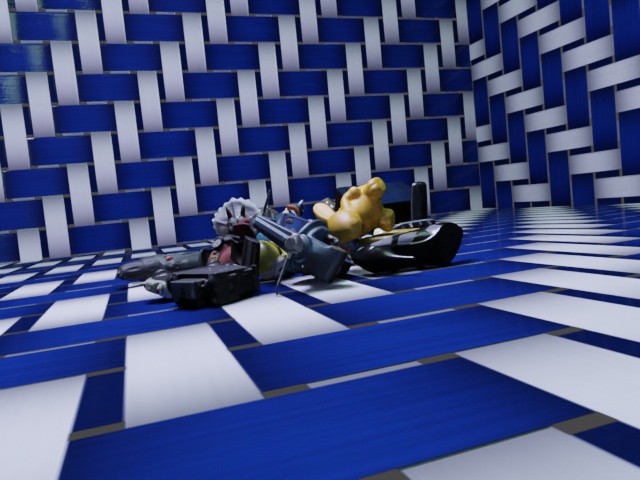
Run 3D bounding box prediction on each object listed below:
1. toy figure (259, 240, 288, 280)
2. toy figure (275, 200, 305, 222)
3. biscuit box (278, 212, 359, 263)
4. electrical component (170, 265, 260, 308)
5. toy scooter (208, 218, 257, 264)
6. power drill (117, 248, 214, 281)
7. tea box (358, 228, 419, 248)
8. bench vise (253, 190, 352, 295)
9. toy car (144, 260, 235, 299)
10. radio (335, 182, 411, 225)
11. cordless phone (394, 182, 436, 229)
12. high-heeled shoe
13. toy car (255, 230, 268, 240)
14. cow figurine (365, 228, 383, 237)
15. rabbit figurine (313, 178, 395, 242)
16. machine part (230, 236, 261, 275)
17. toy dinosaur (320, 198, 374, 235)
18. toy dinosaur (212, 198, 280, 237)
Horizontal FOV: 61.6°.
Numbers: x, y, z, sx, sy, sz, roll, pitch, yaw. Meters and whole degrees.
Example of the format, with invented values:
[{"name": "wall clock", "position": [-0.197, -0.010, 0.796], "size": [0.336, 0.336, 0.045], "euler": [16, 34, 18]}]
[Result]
[{"name": "toy figure", "position": [-0.103, 0.038, 1.180], "size": [0.089, 0.082, 0.180], "euler": [25, 12, 9]}, {"name": "toy figure", "position": [-0.084, -0.064, 1.493], "size": [0.058, 0.064, 0.154], "euler": [33, 34, -1]}, {"name": "biscuit box", "position": [-0.003, -0.004, 1.256], "size": [0.203, 0.059, 0.063], "euler": [19, -3, -6]}, {"name": "electrical component", "position": [-0.188, 0.078, 0.928], "size": [0.115, 0.058, 0.134], "euler": [-5, 3, 35]}, {"name": "toy scooter", "position": [-0.186, 0.021, 1.198], "size": [0.075, 0.135, 0.184], "euler": [-2, 6, 29]}, {"name": "power drill", "position": [-0.328, 0.065, 1.273], "size": [0.207, 0.086, 0.232], "euler": [-12, -3, 33]}, {"name": "tea box", "position": [0.169, 0.017, 1.209], "size": [0.098, 0.068, 0.169], "euler": [-3, 6, 36]}, {"name": "bench vise", "position": [-0.048, 0.007, 1.031], "size": [0.241, 0.128, 0.223], "euler": [31, 14, 28]}, {"name": "toy car", "position": [-0.239, 0.078, 1.040], "size": [0.201, 0.056, 0.074], "euler": [-10, 13, -41]}, {"name": "radio", "position": [0.160, -0.098, 1.475], "size": [0.229, 0.073, 0.131], "euler": [-7, 31, -25]}, {"name": "cordless phone", "position": [0.239, -0.059, 1.404], "size": [0.146, 0.184, 0.089], "euler": [-8, 9, -32]}, {"name": "high-heeled shoe", "position": [0.183, 0.015, 1.103], "size": [0.145, 0.086, 0.249], "euler": [-1, 11, 43]}, {"name": "toy car", "position": [-0.087, 0.027, 1.349], "size": [0.161, 0.109, 0.103], "euler": [10, 21, -27]}, {"name": "cow figurine", "position": [0.093, 0.020, 1.340], "size": [0.167, 0.068, 0.098], "euler": [-6, 15, 0]}, {"name": "rabbit figurine", "position": [0.064, -0.053, 1.158], "size": [0.163, 0.121, 0.173], "euler": [-3, 25, 24]}, {"name": "machine part", "position": [-0.141, 0.031, 1.025], "size": [0.039, 0.084, 0.139], "euler": [-1, 7, -21]}, {"name": "toy dinosaur", "position": [0.064, -0.046, 1.541], "size": [0.471, 0.104, 0.199], "euler": [-19, 28, -17]}, {"name": "toy dinosaur", "position": [-0.161, -0.030, 1.516], "size": [0.131, 0.192, 0.405], "euler": [-1, 6, 26]}]
